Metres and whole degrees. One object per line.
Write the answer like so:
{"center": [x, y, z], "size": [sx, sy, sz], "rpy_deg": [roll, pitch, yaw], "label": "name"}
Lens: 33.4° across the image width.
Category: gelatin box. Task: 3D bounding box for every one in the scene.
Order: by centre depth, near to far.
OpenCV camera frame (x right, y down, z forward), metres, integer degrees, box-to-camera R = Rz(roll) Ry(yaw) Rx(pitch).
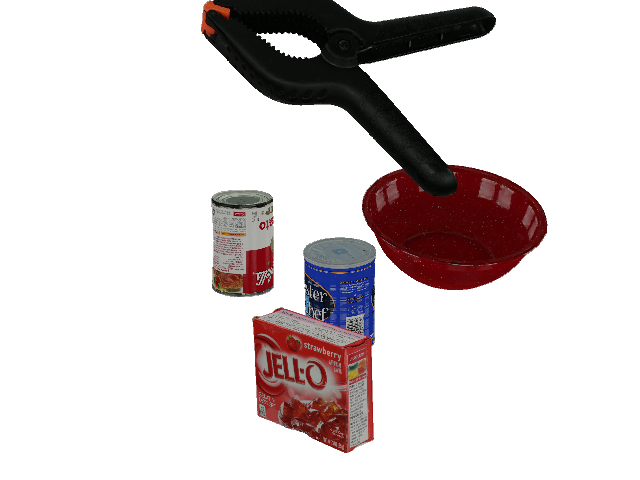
{"center": [-0.006, 0.091, 0.705], "size": [0.089, 0.073, 0.030], "rpy_deg": [14, 23, 43], "label": "gelatin box"}

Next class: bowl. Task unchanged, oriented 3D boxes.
{"center": [0.115, -0.005, 0.943], "size": [0.162, 0.055, 0.162], "rpy_deg": [2, 35, -2], "label": "bowl"}

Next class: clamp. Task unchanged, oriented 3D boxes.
{"center": [0.017, -0.117, 0.744], "size": [0.210, 0.164, 0.036], "rpy_deg": [12, -31, -5], "label": "clamp"}

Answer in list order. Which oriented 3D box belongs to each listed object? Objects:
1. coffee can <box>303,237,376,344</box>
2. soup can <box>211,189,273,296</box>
{"center": [0.028, 0.079, 1.521], "size": [0.103, 0.140, 0.103], "rpy_deg": [-1, 21, 0], "label": "coffee can"}
{"center": [-0.085, 0.002, 1.154], "size": [0.068, 0.102, 0.068], "rpy_deg": [1, 17, 0], "label": "soup can"}
